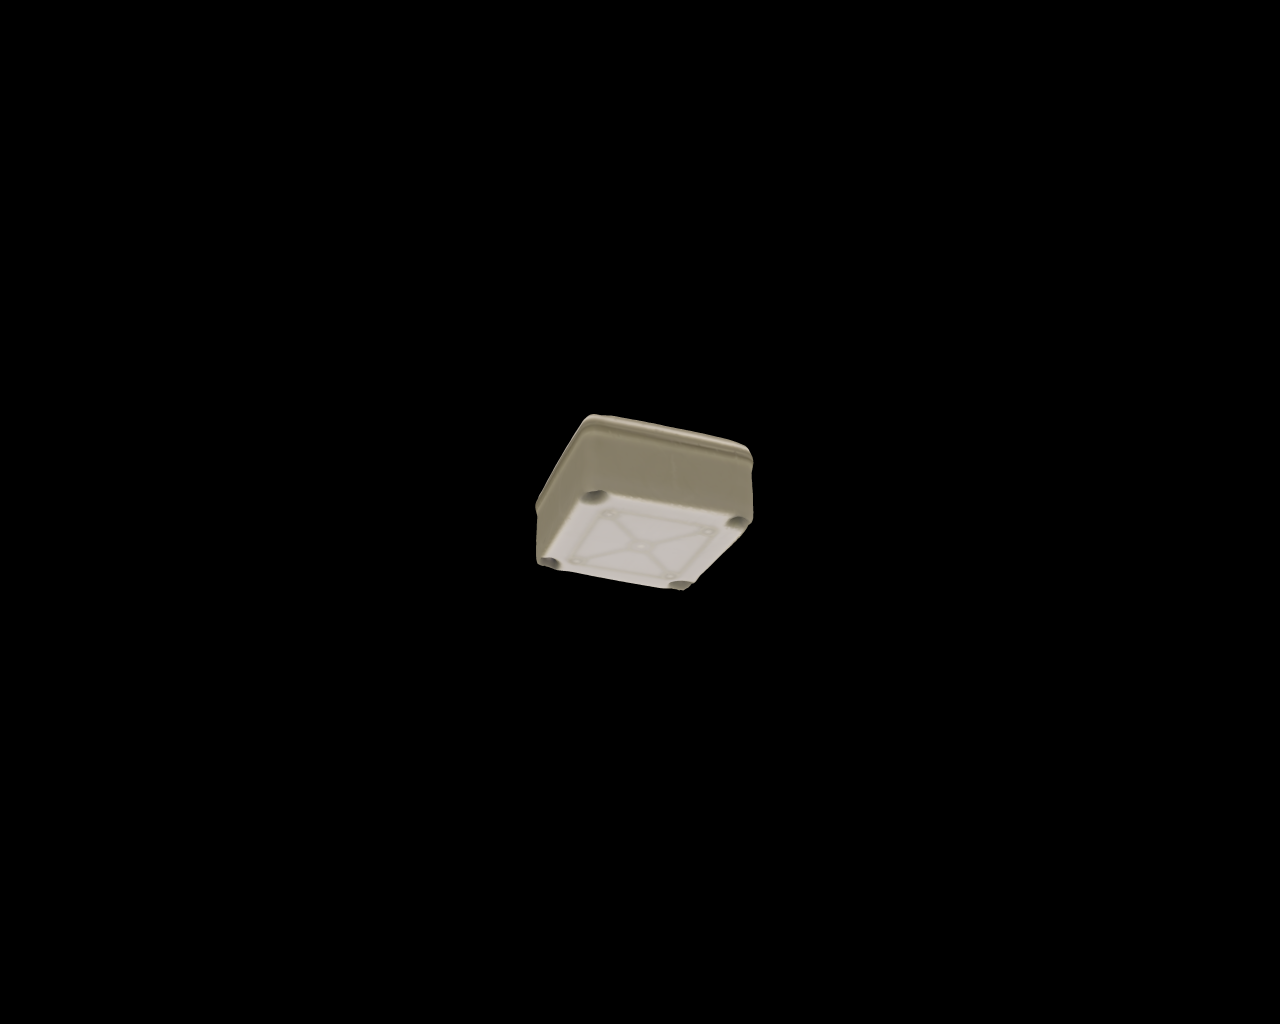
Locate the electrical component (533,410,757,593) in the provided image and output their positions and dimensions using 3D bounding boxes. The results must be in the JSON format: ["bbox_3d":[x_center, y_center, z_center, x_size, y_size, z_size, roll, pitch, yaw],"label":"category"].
[{"bbox_3d":[0.001,-0.003,0.650,0.109,0.056,0.108,11,-32,-18],"label":"electrical component"}]
